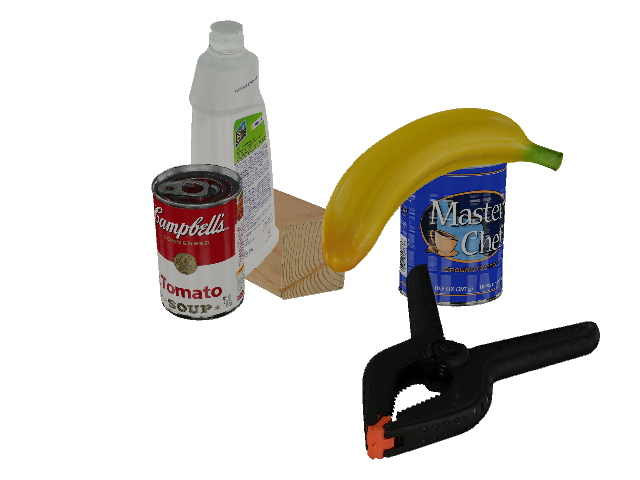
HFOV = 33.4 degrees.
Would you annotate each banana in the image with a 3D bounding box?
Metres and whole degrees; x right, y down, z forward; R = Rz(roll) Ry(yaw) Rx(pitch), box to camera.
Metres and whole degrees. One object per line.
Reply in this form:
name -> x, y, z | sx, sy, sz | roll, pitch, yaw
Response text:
banana -> 0.062, -0.041, 0.635 | 0.197, 0.037, 0.070 | -26, 47, -34

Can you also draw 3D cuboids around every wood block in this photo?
wood block -> -0.065, -0.005, 1.297 | 0.090, 0.090, 0.206 | -8, 19, -34

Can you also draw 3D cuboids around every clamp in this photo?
clamp -> 0.088, 0.088, 0.797 | 0.165, 0.036, 0.209 | 24, 40, 35

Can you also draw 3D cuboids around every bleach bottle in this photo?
bleach bottle -> -0.083, -0.088, 1.009 | 0.068, 0.251, 0.102 | 16, 38, 19

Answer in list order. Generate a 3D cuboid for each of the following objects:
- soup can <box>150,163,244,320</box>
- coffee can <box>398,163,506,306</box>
soup can -> -0.093, 0.001, 0.817 | 0.068, 0.102, 0.068 | 1, 30, -1
coffee can -> 0.128, -0.019, 1.035 | 0.103, 0.140, 0.103 | 0, 16, 0
